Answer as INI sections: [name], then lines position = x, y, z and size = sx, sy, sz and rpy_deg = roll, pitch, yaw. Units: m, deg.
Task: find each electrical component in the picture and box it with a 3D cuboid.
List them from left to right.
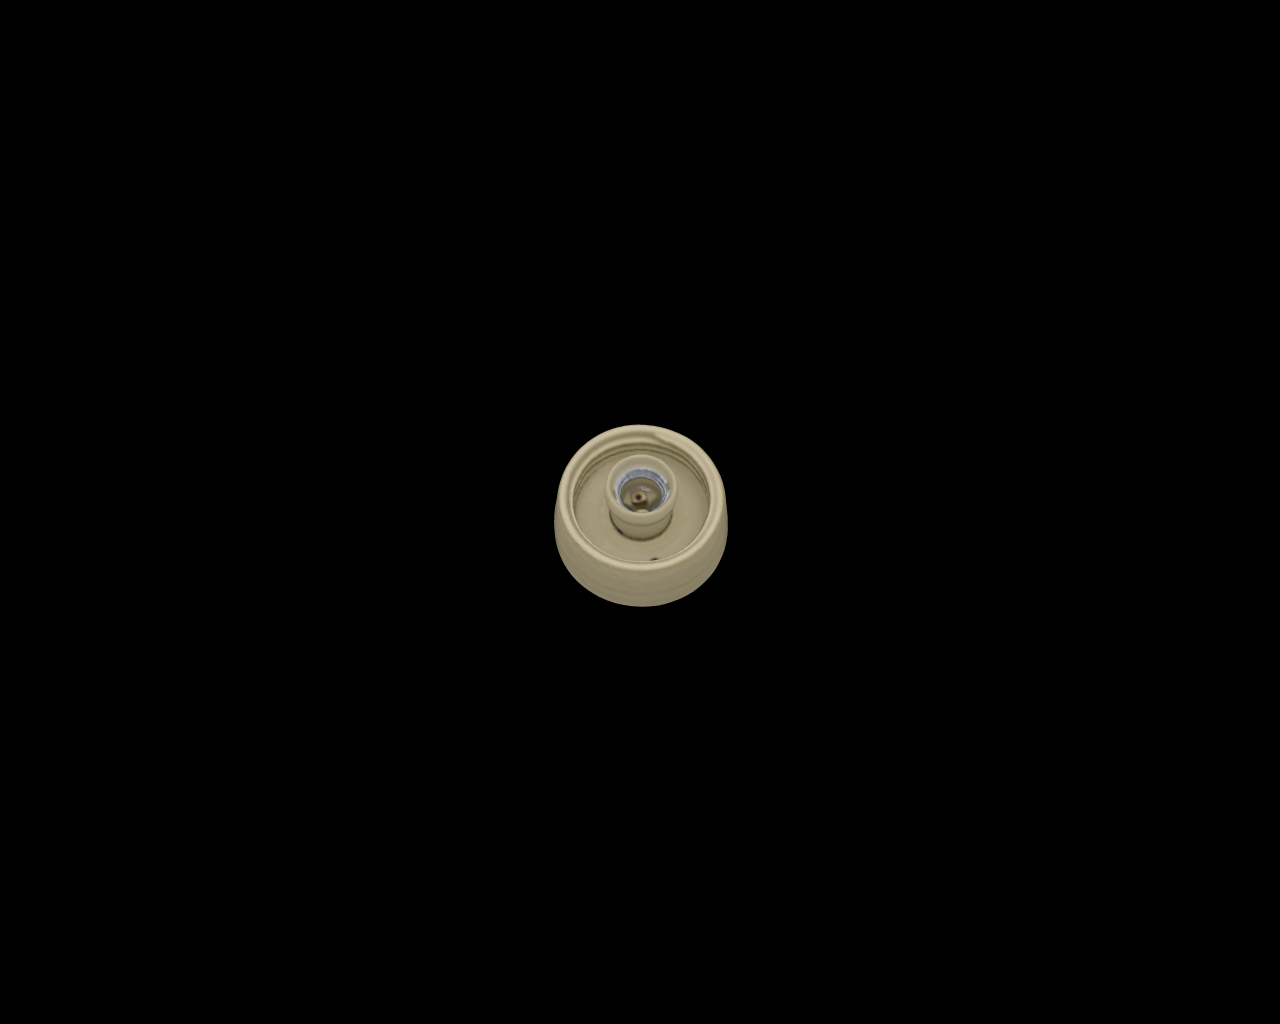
[electrical component]
position = 0.001, -0.003, 0.650
size = 0.108, 0.108, 0.060
rpy_deg = 0, -27, 0
